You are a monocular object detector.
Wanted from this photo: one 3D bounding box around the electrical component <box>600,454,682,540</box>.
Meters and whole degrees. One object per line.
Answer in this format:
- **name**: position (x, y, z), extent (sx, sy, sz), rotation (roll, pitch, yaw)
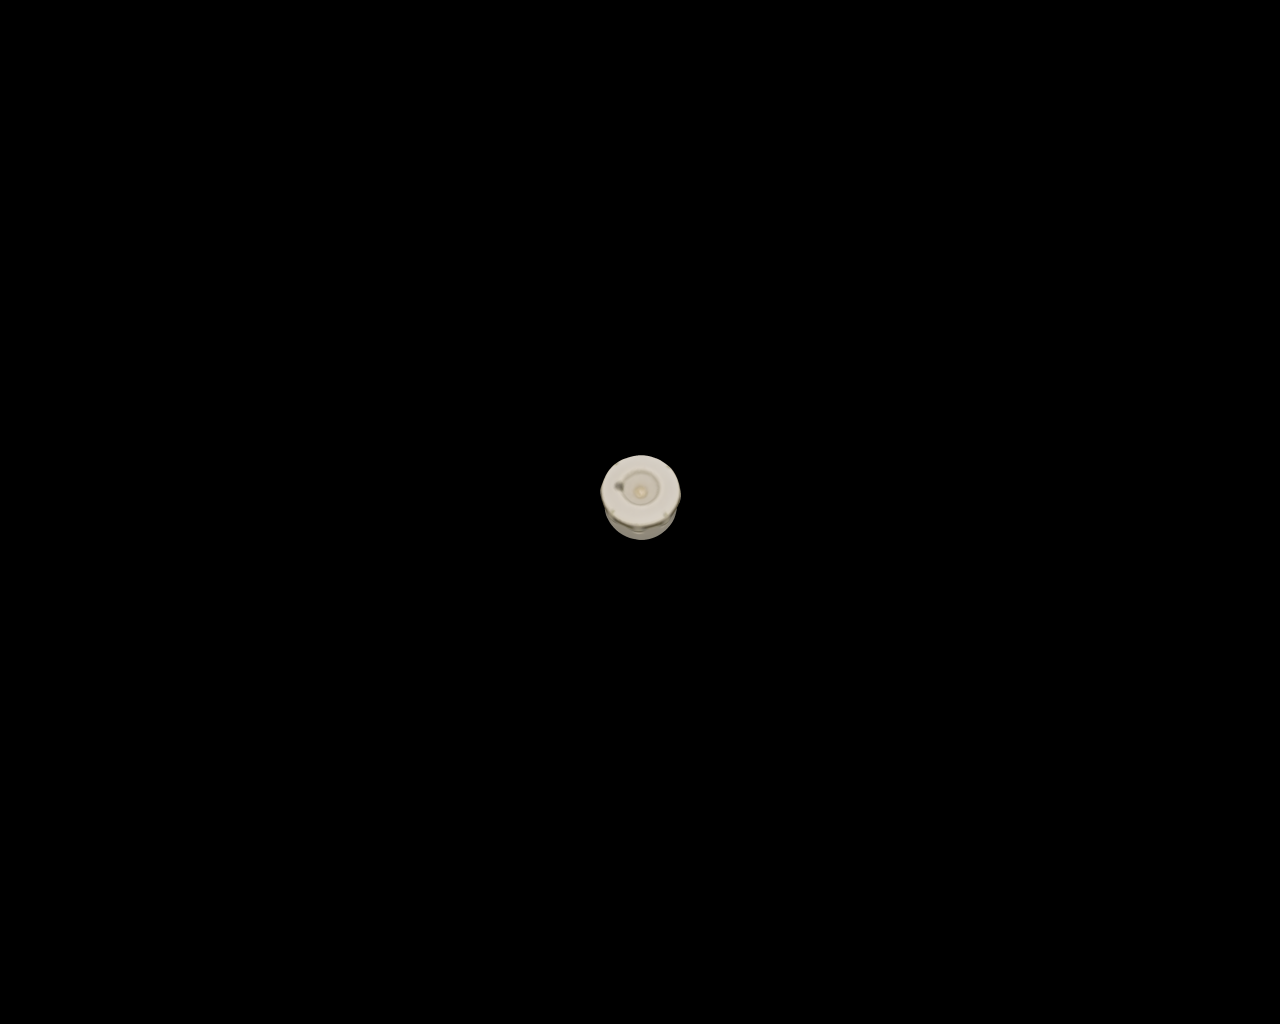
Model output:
- **electrical component**: position (0.001, -0.003, 0.650), extent (0.048, 0.048, 0.062), rotation (0, -23, 0)
